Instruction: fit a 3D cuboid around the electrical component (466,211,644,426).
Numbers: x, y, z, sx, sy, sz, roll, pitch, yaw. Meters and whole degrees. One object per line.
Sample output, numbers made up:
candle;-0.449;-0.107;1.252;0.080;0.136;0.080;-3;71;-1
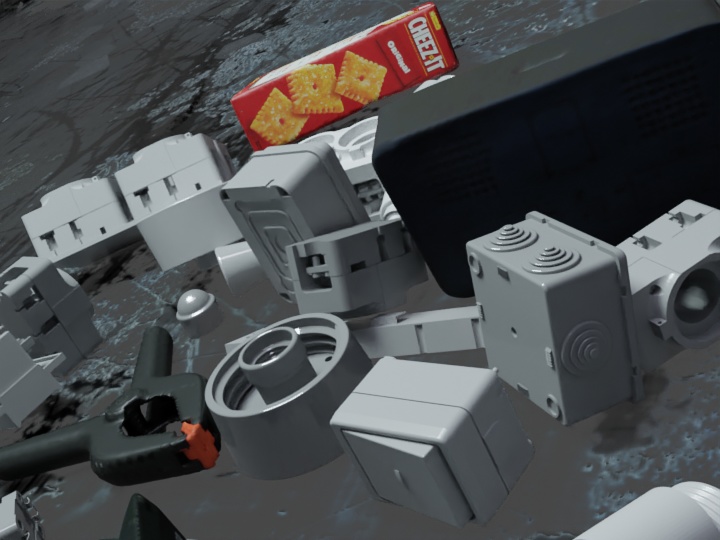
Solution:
electrical component;0.102;0.025;0.576;0.048;0.099;0.100;-20;24;-17

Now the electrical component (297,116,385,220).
electrical component;0.015;-0.089;0.905;0.150;0.061;0.089;-14;29;24

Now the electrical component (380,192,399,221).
electrical component;0.032;-0.042;0.835;0.035;0.035;0.061;-15;31;23

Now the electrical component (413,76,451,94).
electrical component;0.068;-0.151;0.989;0.043;0.043;0.081;0;37;43

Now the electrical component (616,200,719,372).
electrical component;0.174;0.009;0.593;0.089;0.050;0.056;-32;27;-11

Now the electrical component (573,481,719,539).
electrical component;0.127;0.114;0.447;0.081;0.043;0.043;-21;20;-32

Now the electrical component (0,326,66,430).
electrical component;-0.290;0.087;0.833;0.121;0.063;0.078;-15;26;51

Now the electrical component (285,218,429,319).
electrical component;0.000;0.000;0.738;0.050;0.055;0.089;-6;9;42

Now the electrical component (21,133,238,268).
electrical component;-0.215;-0.067;1.028;0.186;0.060;0.105;-24;-2;5

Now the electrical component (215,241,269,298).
electrical component;-0.079;-0.010;0.871;0.065;0.044;0.044;-23;26;-3

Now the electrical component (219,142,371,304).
electrical component;-0.040;-0.034;0.797;0.078;0.113;0.057;0;40;43

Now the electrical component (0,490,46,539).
electrical component;-0.233;0.175;0.674;0.064;0.042;0.081;-26;27;-6

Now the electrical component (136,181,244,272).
electrical component;-0.131;-0.034;0.928;0.108;0.060;0.108;-24;4;2

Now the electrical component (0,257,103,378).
electrical component;-0.262;0.036;0.898;0.050;0.089;0.055;2;38;45

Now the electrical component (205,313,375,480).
electrical component;-0.045;0.071;0.669;0.108;0.060;0.108;-21;27;11

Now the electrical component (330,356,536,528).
electrical component;0.031;0.089;0.564;0.096;0.061;0.061;2;38;44
